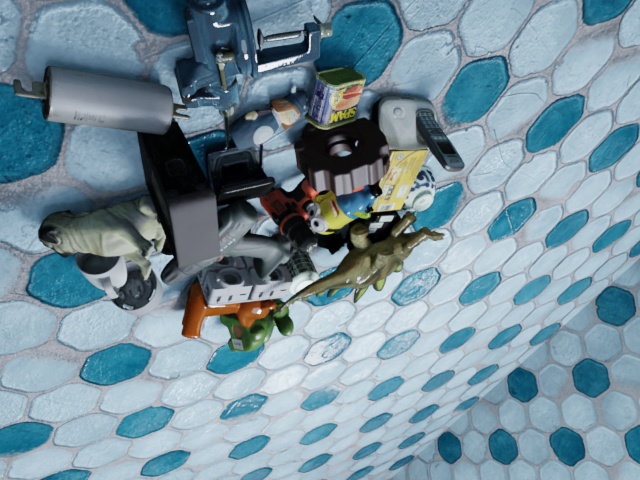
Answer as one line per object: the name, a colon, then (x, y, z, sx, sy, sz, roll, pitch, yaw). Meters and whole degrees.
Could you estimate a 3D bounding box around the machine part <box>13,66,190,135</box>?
machine part: (-0.307, -0.200, 0.783, 0.243, 0.079, 0.079, 1, 134, -36)

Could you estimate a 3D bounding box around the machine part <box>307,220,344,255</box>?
machine part: (-0.003, -0.004, 1.258, 0.138, 0.039, 0.084, 16, 118, -43)

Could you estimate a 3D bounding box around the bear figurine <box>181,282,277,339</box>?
bear figurine: (-0.205, 0.162, 1.219, 0.196, 0.120, 0.131, 14, 95, -18)

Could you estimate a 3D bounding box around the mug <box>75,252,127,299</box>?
mug: (-0.400, 0.061, 1.014, 0.081, 0.110, 0.107, -25, 158, -16)

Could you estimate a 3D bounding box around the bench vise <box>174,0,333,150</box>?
bench vise: (-0.098, -0.274, 0.804, 0.241, 0.129, 0.223, -14, 140, -9)

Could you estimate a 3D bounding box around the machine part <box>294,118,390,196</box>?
machine part: (0.041, -0.161, 0.992, 0.179, 0.179, 0.056, -22, 141, -11)

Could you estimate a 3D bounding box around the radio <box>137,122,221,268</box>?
radio: (-0.228, -0.080, 0.854, 0.073, 0.230, 0.131, -17, 139, -22)

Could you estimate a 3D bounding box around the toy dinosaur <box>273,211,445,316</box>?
toy dinosaur: (0.105, 0.058, 1.231, 0.471, 0.105, 0.198, -16, 143, -29)

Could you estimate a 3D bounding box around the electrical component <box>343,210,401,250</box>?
electrical component: (0.128, -0.035, 1.291, 0.115, 0.058, 0.134, -5, 137, -33)

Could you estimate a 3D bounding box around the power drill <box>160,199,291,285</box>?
power drill: (-0.175, 0.024, 1.065, 0.207, 0.086, 0.232, 23, 121, -42)

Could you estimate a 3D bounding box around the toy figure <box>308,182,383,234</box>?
toy figure: (0.054, -0.070, 1.153, 0.180, 0.082, 0.089, -31, 141, 26)

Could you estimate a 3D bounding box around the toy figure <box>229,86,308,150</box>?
toy figure: (-0.085, -0.211, 0.942, 0.154, 0.057, 0.064, -29, 180, -4)

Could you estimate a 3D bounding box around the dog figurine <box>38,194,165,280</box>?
dog figurine: (-0.368, -0.036, 0.942, 0.190, 0.172, 0.121, 20, 133, -7)

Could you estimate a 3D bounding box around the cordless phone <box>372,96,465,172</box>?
cordless phone: (0.187, -0.192, 1.039, 0.146, 0.184, 0.088, -5, 141, -30)

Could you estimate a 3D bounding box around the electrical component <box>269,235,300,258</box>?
electrical component: (-0.062, -0.011, 1.185, 0.078, 0.045, 0.102, 44, 114, -9)

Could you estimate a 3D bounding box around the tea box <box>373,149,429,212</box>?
tea box: (0.152, -0.145, 1.168, 0.098, 0.068, 0.169, -6, 136, -29)

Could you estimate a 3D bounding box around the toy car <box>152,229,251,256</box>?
toy car: (-0.233, -0.010, 1.083, 0.202, 0.053, 0.089, -3, 140, -33)

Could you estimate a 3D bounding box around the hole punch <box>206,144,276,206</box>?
hole punch: (-0.152, -0.120, 0.994, 0.142, 0.092, 0.116, -18, 173, -19)

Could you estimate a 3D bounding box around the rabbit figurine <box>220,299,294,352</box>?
rabbit figurine: (-0.137, 0.190, 1.330, 0.159, 0.121, 0.170, -14, -170, 44)
